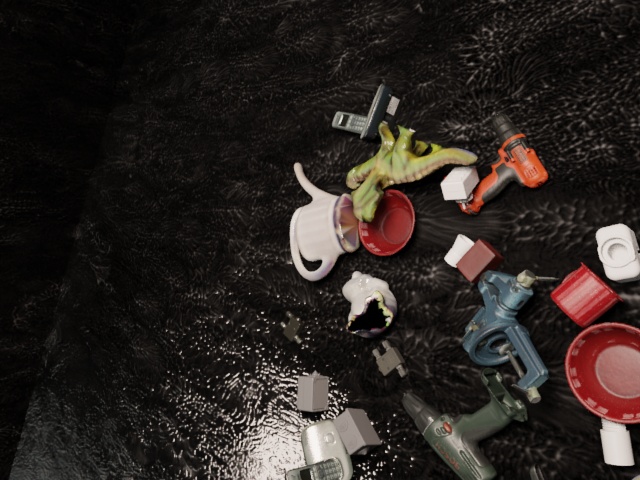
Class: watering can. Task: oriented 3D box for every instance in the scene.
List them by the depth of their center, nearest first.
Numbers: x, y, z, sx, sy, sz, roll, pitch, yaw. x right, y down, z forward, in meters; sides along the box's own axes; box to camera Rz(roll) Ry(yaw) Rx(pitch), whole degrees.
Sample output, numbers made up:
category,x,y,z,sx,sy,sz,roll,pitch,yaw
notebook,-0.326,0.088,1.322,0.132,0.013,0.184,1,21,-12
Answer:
category,x,y,z,sx,sy,sz,roll,pitch,yaw
watering can,0.004,-0.069,1.365,0.222,0.103,0.352,-15,69,37

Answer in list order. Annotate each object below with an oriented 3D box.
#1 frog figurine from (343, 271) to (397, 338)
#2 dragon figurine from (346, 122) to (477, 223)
category,x,y,z,sx,sy,sz,roll,pitch,yaw
frog figurine,0.113,0.151,1.234,0.161,0.122,0.136,-109,36,-72
dragon figurine,0.169,-0.138,1.178,0.242,0.121,0.415,-57,25,5
